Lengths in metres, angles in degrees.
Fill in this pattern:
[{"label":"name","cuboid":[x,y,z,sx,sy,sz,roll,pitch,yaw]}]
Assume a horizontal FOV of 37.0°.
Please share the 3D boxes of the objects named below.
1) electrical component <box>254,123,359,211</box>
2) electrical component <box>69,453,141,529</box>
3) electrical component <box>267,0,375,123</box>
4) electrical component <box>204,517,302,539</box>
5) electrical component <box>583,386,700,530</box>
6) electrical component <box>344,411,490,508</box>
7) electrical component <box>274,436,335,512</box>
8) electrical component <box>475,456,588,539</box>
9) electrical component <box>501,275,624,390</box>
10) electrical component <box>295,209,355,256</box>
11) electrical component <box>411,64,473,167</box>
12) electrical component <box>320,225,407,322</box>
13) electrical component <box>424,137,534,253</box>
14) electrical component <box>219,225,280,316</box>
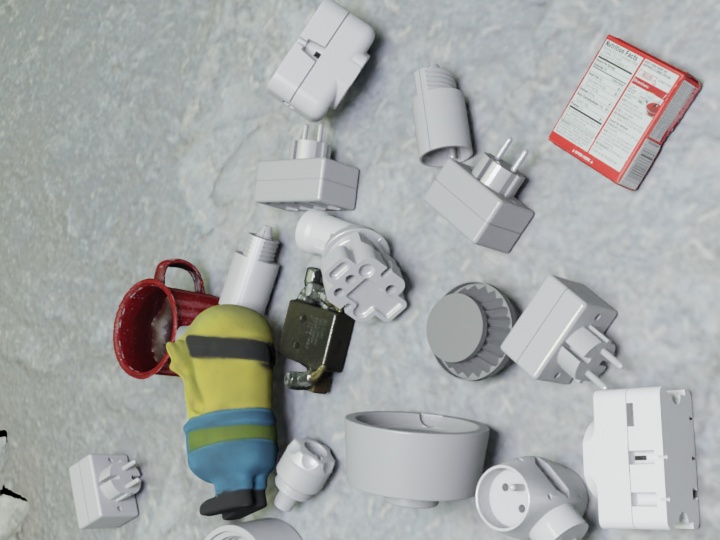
[{"label":"electrical component","cuboid":[-0.046,-0.094,0.957,0.083,0.047,0.075,2,83,42]},{"label":"electrical component","cuboid":[-0.244,0.213,1.070,0.077,0.047,0.065,-34,61,32]},{"label":"electrical component","cuboid":[-0.031,-0.179,0.938,0.095,0.059,0.054,-57,5,-2]},{"label":"electrical component","cuboid":[-0.099,0.268,0.922,0.108,0.060,0.108,-10,75,40]},{"label":"electrical component","cuboid":[0.184,0.124,0.708,0.056,0.050,0.089,-10,75,39]},{"label":"electrical component","cuboid":[0.040,0.142,0.797,0.108,0.108,0.060,4,90,42]},{"label":"electrical component","cuboid":[-0.052,0.176,0.911,0.043,0.043,0.062,43,111,38]},{"label":"electrical component","cuboid":[0.128,0.168,0.731,0.043,0.077,0.079,-53,52,20]},{"label":"electrical component","cuboid":[0.152,0.053,0.753,0.077,0.047,0.065,44,110,38]},{"label":"electrical component","cuboid":[-0.027,-0.029,0.933,0.046,0.040,0.040,19,94,37]},{"label":"electrical component","cuboid":[0.064,-0.129,0.869,0.043,0.043,0.081,-20,69,37]},{"label":"electrical component","cuboid":[0.000,0.000,0.883,0.058,0.078,0.057,-42,34,18]},{"label":"electrical component","cuboid":[0.101,-0.064,0.822,0.065,0.047,0.076,45,111,38]},{"label":"electrical component","cuboid":[-0.097,-0.002,0.986,0.043,0.043,0.081,22,96,42]}]
